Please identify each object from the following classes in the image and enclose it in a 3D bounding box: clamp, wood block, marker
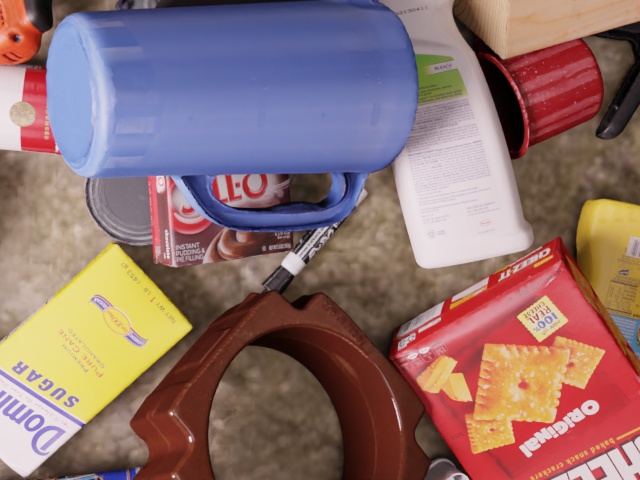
[{"bbox_3d":[0.286,-0.161,0.926,0.171,0.039,0.120,-17,97,-10],"label":"clamp"},{"bbox_3d":[0.220,-0.228,0.862,0.206,0.091,0.090,-17,132,-14],"label":"wood block"},{"bbox_3d":[-0.006,0.001,0.884,0.020,0.020,0.121,41,84,-11],"label":"marker"}]

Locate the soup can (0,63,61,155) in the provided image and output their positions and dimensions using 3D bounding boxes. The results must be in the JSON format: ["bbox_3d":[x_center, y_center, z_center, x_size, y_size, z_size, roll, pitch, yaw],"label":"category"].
[{"bbox_3d":[-0.223,-0.100,0.810,0.102,0.068,0.068,5,92,-11],"label":"soup can"}]

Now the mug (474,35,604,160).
[{"bbox_3d":[0.173,-0.134,0.885,0.081,0.093,0.117,-23,73,-14],"label":"mug"}]

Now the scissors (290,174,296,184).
[{"bbox_3d":[-0.017,-0.111,0.876,0.096,0.016,0.201,44,87,-13],"label":"scissors"}]

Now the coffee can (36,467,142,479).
[{"bbox_3d":[-0.200,0.232,0.812,0.140,0.103,0.103,-4,93,-11],"label":"coffee can"}]

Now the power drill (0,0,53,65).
[{"bbox_3d":[-0.182,-0.238,0.774,0.188,0.057,0.184,-18,79,17],"label":"power drill"}]

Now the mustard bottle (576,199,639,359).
[{"bbox_3d":[0.255,0.066,0.921,0.096,0.058,0.191,13,90,-11],"label":"mustard bottle"}]

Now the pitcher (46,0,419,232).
[{"bbox_3d":[-0.061,-0.095,0.755,0.242,0.145,0.149,-7,62,-32],"label":"pitcher"}]

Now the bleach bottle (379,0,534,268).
[{"bbox_3d":[0.099,-0.109,0.860,0.102,0.068,0.251,-12,101,5],"label":"bleach bottle"}]

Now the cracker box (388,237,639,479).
[{"bbox_3d":[0.181,0.131,0.870,0.164,0.072,0.213,-31,99,19],"label":"cracker box"}]

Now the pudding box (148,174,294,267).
[{"bbox_3d":[-0.077,-0.030,0.830,0.113,0.039,0.090,-8,99,-37],"label":"pudding box"}]

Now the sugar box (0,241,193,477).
[{"bbox_3d":[-0.196,0.093,0.836,0.176,0.048,0.093,-43,100,-8],"label":"sugar box"}]

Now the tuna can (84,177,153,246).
[{"bbox_3d":[-0.143,-0.039,0.846,0.086,0.034,0.086,-1,93,-12],"label":"tuna can"}]
